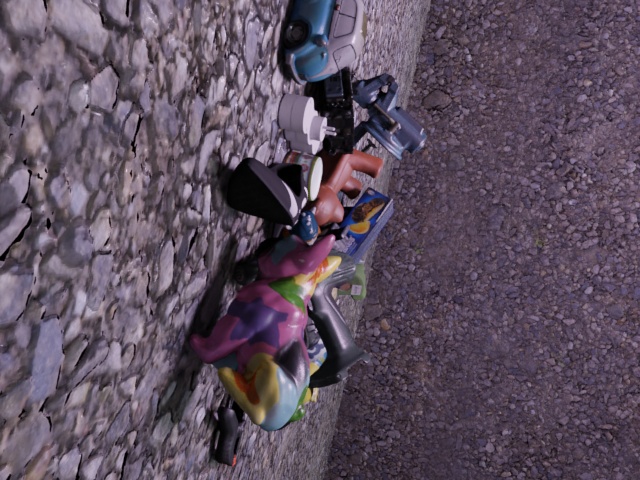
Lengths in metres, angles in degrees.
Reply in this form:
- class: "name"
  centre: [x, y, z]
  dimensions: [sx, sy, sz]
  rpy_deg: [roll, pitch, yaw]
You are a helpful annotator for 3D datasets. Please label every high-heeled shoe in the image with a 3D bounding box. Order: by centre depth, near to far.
- class: "high-heeled shoe"
  centre: [-0.054, -0.086, 0.702]
  dimensions: [0.248, 0.086, 0.145]
  rpy_deg: [89, 14, -69]

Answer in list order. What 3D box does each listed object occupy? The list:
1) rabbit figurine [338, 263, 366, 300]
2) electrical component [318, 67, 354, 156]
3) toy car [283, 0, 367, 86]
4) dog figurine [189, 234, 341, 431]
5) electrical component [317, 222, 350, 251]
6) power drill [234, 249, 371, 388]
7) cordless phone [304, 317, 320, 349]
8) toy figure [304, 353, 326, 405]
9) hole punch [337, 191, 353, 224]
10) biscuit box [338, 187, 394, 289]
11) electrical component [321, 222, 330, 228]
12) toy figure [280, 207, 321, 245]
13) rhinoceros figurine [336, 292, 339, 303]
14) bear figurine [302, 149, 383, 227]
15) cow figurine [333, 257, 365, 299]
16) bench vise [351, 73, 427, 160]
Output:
- class: "rabbit figurine"
  centre: [0.062, 0.062, 1.496]
  dimensions: [0.170, 0.121, 0.158]
  rpy_deg: [-93, 179, -51]
- class: "electrical component"
  centre: [0.027, -0.227, 0.921]
  dimensions: [0.134, 0.058, 0.115]
  rpy_deg: [83, 0, -62]
- class: "toy car"
  centre: [0.015, -0.292, 0.744]
  dimensions: [0.109, 0.103, 0.161]
  rpy_deg: [38, 68, -80]
- class: "dog figurine"
  centre: [-0.040, 0.096, 0.658]
  dimensions: [0.219, 0.192, 0.108]
  rpy_deg: [-44, 154, -10]
- class: "electrical component"
  centre: [0.015, 0.008, 0.946]
  dimensions: [0.047, 0.119, 0.075]
  rpy_deg: [51, 47, -22]
- class: "power drill"
  centre: [-0.015, 0.110, 0.803]
  dimensions: [0.232, 0.086, 0.207]
  rpy_deg: [-15, 78, -51]
- class: "cordless phone"
  centre: [-0.059, 0.118, 0.858]
  dimensions: [0.184, 0.089, 0.146]
  rpy_deg: [-22, 99, -66]
- class: "toy figure"
  centre: [-0.034, 0.308, 1.288]
  dimensions: [0.180, 0.082, 0.089]
  rpy_deg: [-61, 143, -33]
- class: "hole punch"
  centre: [0.046, -0.072, 1.267]
  dimensions: [0.116, 0.092, 0.142]
  rpy_deg: [-48, 176, 17]
- class: "biscuit box"
  centre: [0.065, -0.004, 1.047]
  dimensions: [0.202, 0.059, 0.062]
  rpy_deg: [-53, 159, -15]
- class: "electrical component"
  centre: [-0.003, -0.004, 1.066]
  dimensions: [0.045, 0.078, 0.102]
  rpy_deg: [-71, 169, -50]
- class: "toy figure"
  centre: [-0.032, -0.010, 0.866]
  dimensions: [0.064, 0.058, 0.154]
  rpy_deg: [-62, -175, -16]
- class: "rhinoceros figurine"
  centre: [0.003, 0.176, 1.335]
  dimensions: [0.190, 0.073, 0.112]
  rpy_deg: [-62, 160, -54]
- class: "bear figurine"
  centre: [0.027, -0.086, 0.999]
  dimensions: [0.120, 0.132, 0.196]
  rpy_deg: [-47, -158, 46]
- class: "cow figurine"
  centre: [0.023, 0.059, 1.149]
  dimensions: [0.085, 0.127, 0.195]
  rpy_deg: [93, 16, -55]
- class: "bench vise"
  centre: [0.102, -0.235, 1.169]
  dimensions: [0.240, 0.223, 0.129]
  rpy_deg: [-47, -164, 16]
